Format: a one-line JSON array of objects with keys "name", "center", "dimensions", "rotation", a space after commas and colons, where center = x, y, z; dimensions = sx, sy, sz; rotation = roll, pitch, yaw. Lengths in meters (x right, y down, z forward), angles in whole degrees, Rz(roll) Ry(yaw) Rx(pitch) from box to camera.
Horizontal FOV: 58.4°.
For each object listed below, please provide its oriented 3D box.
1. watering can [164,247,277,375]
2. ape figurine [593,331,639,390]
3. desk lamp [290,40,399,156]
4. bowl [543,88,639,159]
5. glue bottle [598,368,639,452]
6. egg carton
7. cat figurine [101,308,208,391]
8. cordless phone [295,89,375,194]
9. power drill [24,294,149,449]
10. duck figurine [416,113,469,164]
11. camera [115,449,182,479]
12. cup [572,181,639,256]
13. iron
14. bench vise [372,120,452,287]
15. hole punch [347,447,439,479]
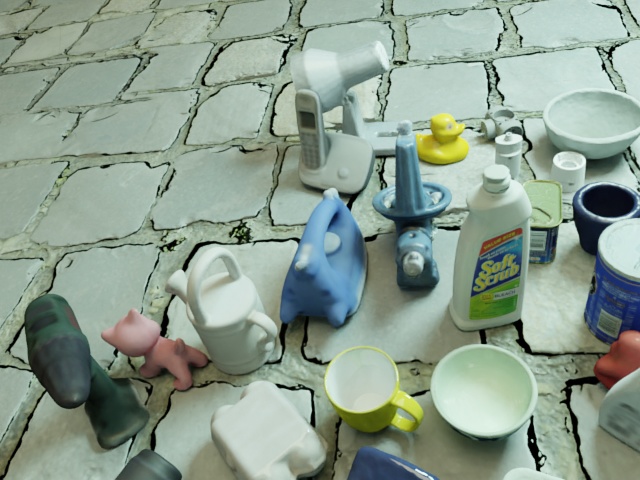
[{"name": "watering can", "center": [-0.139, 0.091, 0.789], "dimensions": [0.172, 0.194, 0.101], "rotation": [-1, 45, 14]}, {"name": "ape figurine", "center": [0.367, 0.142, 0.677], "dimensions": [0.077, 0.092, 0.076], "rotation": [-7, 44, 9]}, {"name": "desk lamp", "center": [0.061, -0.271, 1.093], "dimensions": [0.203, 0.214, 0.118], "rotation": [-2, 45, 13]}, {"name": "bowl", "center": [0.475, -0.192, 1.004], "dimensions": [0.167, 0.075, 0.167], "rotation": [-7, 44, 7]}, {"name": "glue bottle", "center": [0.345, 0.163, 0.601], "dimensions": [0.037, 0.173, 0.077], "rotation": [-38, 48, -23]}, {"name": "egg carton", "center": [-0.066, 0.246, 0.701], "dimensions": [0.107, 0.069, 0.149], "rotation": [-36, 47, -21]}, {"name": "cat figurine", "center": [-0.238, 0.146, 0.814], "dimensions": [0.127, 0.118, 0.067], "rotation": [8, 48, 23]}, {"name": "cordless phone", "center": [0.021, -0.179, 1.030], "dimensions": [0.147, 0.185, 0.094], "rotation": [13, 50, 26]}, {"name": "power drill", "center": [-0.303, 0.175, 0.736], "dimensions": [0.076, 0.209, 0.228], "rotation": [-33, 46, -19]}, {"name": "duck figurine", "center": [0.224, -0.196, 1.066], "dimensions": [0.104, 0.086, 0.077], "rotation": [6, 47, 20]}, {"name": "camera", "center": [-0.212, 0.314, 0.648], "dimensions": [0.142, 0.101, 0.137], "rotation": [15, 51, 28]}, {"name": "cup", "center": [0.414, -0.014, 0.822], "dimensions": [0.091, 0.095, 0.117], "rotation": [-15, 43, 0]}, {"name": "iron", "center": [0.008, 0.003, 0.878], "dimensions": [0.118, 0.142, 0.258], "rotation": [1, 46, 16]}, {"name": "bench vise", "center": [0.145, -0.051, 0.840], "dimensions": [0.121, 0.220, 0.207], "rotation": [-16, 43, -1]}, {"name": "hole punch", "center": [0.073, 0.290, 0.603], "dimensions": [0.108, 0.091, 0.101], "rotation": [16, 51, 28]}]
